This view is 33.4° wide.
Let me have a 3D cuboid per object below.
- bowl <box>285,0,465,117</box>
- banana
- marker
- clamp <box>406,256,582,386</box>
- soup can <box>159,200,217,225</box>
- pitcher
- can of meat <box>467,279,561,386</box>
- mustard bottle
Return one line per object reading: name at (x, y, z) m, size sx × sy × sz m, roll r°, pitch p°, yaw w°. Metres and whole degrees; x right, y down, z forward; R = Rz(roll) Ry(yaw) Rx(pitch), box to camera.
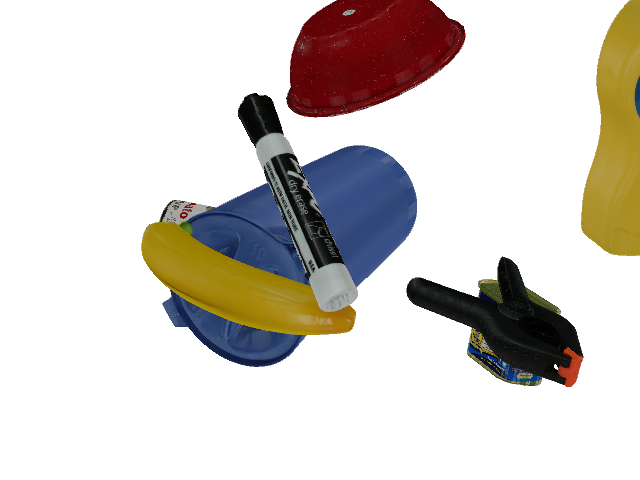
bowl at (0.036, -0.168, 0.890) m, size 0.162 × 0.055 × 0.162 m, roll -20°, pitch 28°, yaw 11°
banana at (-0.063, 0.020, 0.699) m, size 0.069 × 0.037 × 0.198 m, roll -20°, pitch 32°, yaw -34°
marker at (-0.013, -0.022, 0.508) m, size 0.020 × 0.121 × 0.020 m, roll -19°, pitch -27°, yaw -10°
clamp at (0.172, 0.066, 0.937) m, size 0.120 × 0.039 × 0.172 m, roll -23°, pitch 43°, yaw -32°
soup can at (-0.119, -0.003, 1.166) m, size 0.102 × 0.068 × 0.068 m, roll 12°, pitch 3°, yaw 15°
pitcher at (-0.020, 0.003, 0.934) m, size 0.149 × 0.145 × 0.242 m, roll 24°, pitch 31°, yaw 21°
can of meat at (0.204, 0.098, 1.143) m, size 0.057 × 0.084 × 0.102 m, roll 3°, pitch 17°, yaw -24°
mustard bottle at (0.206, -0.088, 0.620) m, size 0.096 × 0.192 × 0.058 m, roll -10°, pitch 29°, yaw -15°
